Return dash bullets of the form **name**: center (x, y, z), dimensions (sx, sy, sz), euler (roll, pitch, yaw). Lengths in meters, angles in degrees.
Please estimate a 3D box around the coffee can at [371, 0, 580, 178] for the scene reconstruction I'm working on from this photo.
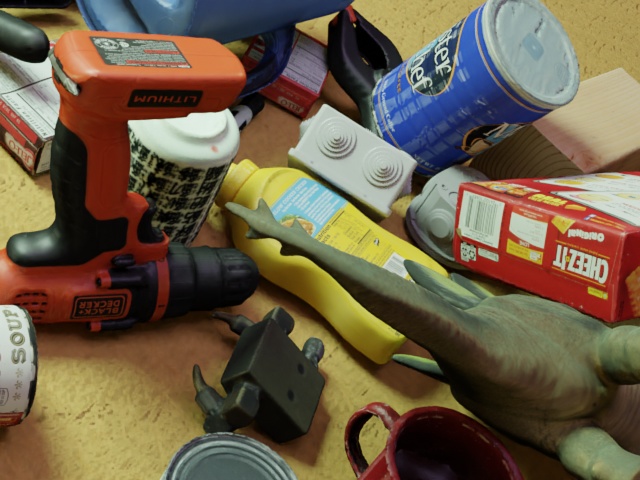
- **coffee can**: center (0.125, -0.125, 0.873), dimensions (0.102, 0.141, 0.103), euler (18, 59, -32)

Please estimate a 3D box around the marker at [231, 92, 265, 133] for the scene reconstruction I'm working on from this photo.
- **marker**: center (-0.074, -0.088, 0.850), dimensions (0.020, 0.020, 0.121), euler (33, 39, 1)

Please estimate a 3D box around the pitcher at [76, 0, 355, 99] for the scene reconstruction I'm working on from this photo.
- **pitcher**: center (-0.065, -0.211, 0.853), dimensions (0.145, 0.149, 0.242), euler (41, 37, 21)

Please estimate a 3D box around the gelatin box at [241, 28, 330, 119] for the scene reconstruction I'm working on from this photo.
- **gelatin box**: center (-0.030, -0.154, 0.939), dimensions (0.073, 0.030, 0.089), euler (28, 39, -7)

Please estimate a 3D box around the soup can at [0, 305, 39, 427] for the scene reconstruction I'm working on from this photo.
- **soup can**: center (-0.209, 0.067, 0.565), dimensions (0.102, 0.069, 0.068), euler (3, 48, -32)

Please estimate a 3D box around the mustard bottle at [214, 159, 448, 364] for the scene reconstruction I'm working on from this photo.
- **mustard bottle**: center (-0.005, 0.001, 0.772), dimensions (0.191, 0.058, 0.096), euler (37, 45, 5)

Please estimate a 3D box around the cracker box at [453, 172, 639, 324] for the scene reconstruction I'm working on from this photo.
- **cracker box**: center (0.233, -0.001, 0.807), dimensions (0.213, 0.072, 0.164), euler (-5, 17, -34)

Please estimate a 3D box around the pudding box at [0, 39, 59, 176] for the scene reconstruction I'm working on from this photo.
- **pudding box**: center (-0.189, -0.101, 0.775), dimensions (0.090, 0.039, 0.113), euler (45, 43, 15)

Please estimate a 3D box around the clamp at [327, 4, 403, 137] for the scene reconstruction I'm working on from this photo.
- **clamp**: center (0.050, -0.126, 0.937), dimensions (0.171, 0.039, 0.120), euler (55, 39, 6)

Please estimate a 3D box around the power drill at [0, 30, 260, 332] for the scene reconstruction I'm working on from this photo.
- **power drill**: center (-0.103, -0.028, 0.640), dimensions (0.184, 0.188, 0.057), euler (-3, 35, -32)

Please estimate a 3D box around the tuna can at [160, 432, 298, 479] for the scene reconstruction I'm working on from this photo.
- **tuna can**: center (-0.053, 0.154, 0.603), dimensions (0.086, 0.034, 0.086), euler (18, 41, -17)

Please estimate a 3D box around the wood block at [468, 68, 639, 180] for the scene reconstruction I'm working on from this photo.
- **wood block**: center (0.241, -0.084, 0.998), dimensions (0.205, 0.090, 0.091), euler (-23, 64, -45)

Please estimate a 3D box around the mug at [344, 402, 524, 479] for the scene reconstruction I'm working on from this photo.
- **mug**: center (0.055, 0.151, 0.639), dimensions (0.093, 0.082, 0.117), euler (-21, 63, -45)

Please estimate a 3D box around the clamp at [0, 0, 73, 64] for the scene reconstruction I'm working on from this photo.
- **clamp**: center (-0.283, -0.185, 0.783), dimensions (0.210, 0.036, 0.164), euler (14, 24, -5)
